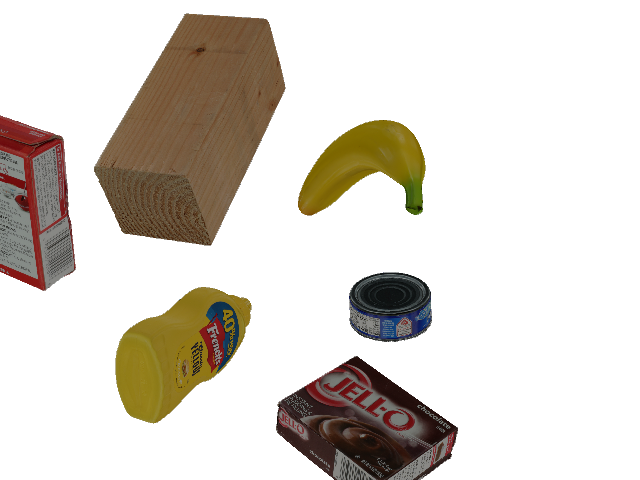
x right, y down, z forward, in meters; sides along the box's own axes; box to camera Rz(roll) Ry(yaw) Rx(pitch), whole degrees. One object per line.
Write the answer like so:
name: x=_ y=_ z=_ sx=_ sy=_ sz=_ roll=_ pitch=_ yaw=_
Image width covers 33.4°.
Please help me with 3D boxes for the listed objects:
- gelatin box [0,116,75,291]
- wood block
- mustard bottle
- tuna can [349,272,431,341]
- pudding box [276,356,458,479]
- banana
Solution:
gelatin box: x=-0.175 y=-0.025 z=0.594 sx=0.073 sy=0.089 sz=0.030 roll=19 pitch=35 yaw=25
wood block: x=-0.112 y=-0.105 z=0.969 sx=0.091 sy=0.206 sz=0.090 roll=8 pitch=-39 yaw=18
mustard bottle: x=-0.127 y=0.101 z=1.078 sx=0.058 sy=0.096 sz=0.191 roll=10 pitch=24 yaw=26
tuna can: x=0.072 y=0.067 z=1.103 sx=0.086 sy=0.034 sz=0.086 roll=-3 pitch=28 yaw=1
pudding box: x=0.035 y=0.147 z=0.830 sx=0.089 sy=0.039 sz=0.114 roll=-27 pitch=48 yaw=-38
banana: x=0.029 y=-0.055 z=0.798 sx=0.037 sy=0.069 sz=0.198 roll=25 pitch=-9 yaw=-20
